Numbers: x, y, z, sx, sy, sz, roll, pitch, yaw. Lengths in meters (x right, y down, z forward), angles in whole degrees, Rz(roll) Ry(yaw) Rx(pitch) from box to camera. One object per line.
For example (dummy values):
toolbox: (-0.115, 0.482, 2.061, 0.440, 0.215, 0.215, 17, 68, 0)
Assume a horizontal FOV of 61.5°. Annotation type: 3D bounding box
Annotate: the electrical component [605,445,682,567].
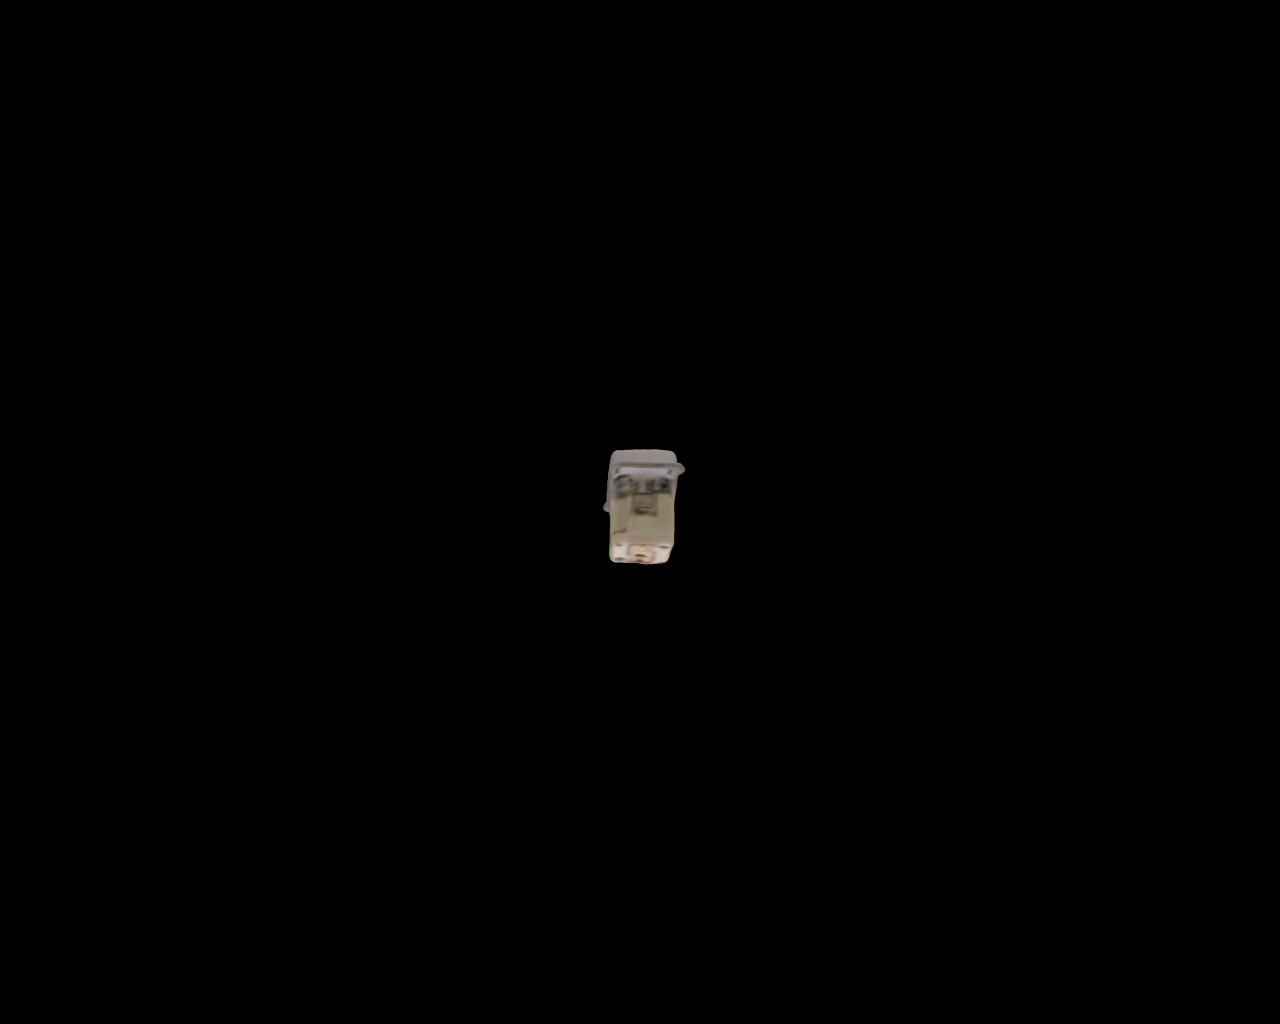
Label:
electrical component: (0.001, -0.003, 0.650, 0.042, 0.064, 0.081, 1, -19, -3)
